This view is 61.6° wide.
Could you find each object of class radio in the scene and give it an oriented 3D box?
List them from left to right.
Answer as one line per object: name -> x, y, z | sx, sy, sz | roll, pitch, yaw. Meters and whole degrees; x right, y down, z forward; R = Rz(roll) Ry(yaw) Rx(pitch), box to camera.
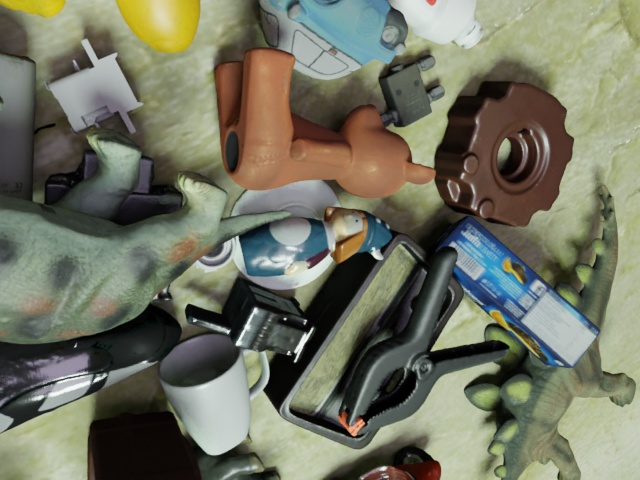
radio -> 0.051, 0.109, 0.603 | 0.131, 0.073, 0.229 | 37, 86, -26

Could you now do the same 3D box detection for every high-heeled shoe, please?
high-heeled shoe -> -0.254, 0.123, 0.496 | 0.249, 0.145, 0.086 | -23, 79, 11

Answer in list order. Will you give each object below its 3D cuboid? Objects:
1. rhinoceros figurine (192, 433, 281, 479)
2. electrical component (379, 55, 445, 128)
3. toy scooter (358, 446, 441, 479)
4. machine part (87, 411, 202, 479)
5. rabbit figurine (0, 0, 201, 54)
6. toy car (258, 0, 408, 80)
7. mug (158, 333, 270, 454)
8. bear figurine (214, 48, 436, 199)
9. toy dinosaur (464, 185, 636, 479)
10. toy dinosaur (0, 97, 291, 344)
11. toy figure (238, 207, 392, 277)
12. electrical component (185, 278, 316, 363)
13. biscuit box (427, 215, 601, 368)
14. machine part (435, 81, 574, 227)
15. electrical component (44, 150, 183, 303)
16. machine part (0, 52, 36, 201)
rhinoceros figurine -> -0.087, 0.300, 0.588 | 0.112, 0.073, 0.190 | -27, 111, -17
electrical component -> 0.093, -0.160, 0.588 | 0.094, 0.021, 0.063 | -31, 112, -14
toy scooter -> 0.082, 0.326, 0.634 | 0.184, 0.135, 0.075 | -22, 112, -16
machine part -> -0.158, 0.275, 0.479 | 0.087, 0.201, 0.201 | -2, 102, -26
rabbit figurine -> -0.168, -0.225, 0.426 | 0.173, 0.122, 0.162 | 27, 81, -40
toy car -> -0.001, -0.206, 0.501 | 0.161, 0.109, 0.103 | 26, 114, -38
mug -> -0.102, 0.156, 0.552 | 0.109, 0.081, 0.107 | -26, 122, -34
bear figurine -> 0.009, -0.103, 0.512 | 0.196, 0.120, 0.131 | -5, 100, -25
toy dinosaur -> 0.319, 0.165, 0.720 | 0.198, 0.105, 0.471 | 27, 86, -23
toy dinosaur -> -0.200, 0.008, 0.373 | 0.404, 0.131, 0.192 | 20, 104, -39
toy figure -> -0.001, 0.000, 0.530 | 0.154, 0.058, 0.064 | -12, 81, -10
electrical component -> -0.072, 0.075, 0.542 | 0.119, 0.075, 0.047 | 25, 98, -23
biscuit box -> 0.219, 0.060, 0.627 | 0.203, 0.063, 0.059 | 42, 81, 3
machine part -> 0.223, -0.100, 0.641 | 0.179, 0.056, 0.179 | -6, 104, -24
electrical component -> -0.186, -0.012, 0.481 | 0.115, 0.058, 0.134 | 1, 102, -26
machine part -> -0.267, -0.061, 0.422 | 0.079, 0.079, 0.243 | 3, 100, -24
